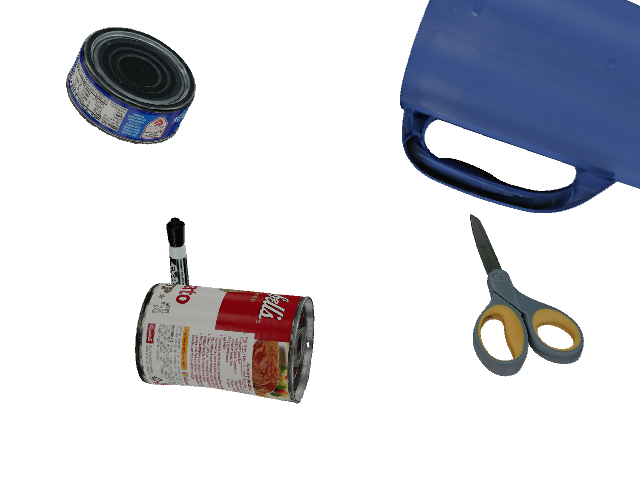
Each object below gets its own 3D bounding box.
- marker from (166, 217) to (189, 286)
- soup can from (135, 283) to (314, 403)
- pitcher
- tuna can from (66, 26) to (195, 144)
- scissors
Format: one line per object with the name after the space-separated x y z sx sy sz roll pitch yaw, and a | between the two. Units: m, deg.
-0.146 0.031 1.104 0.020 0.121 0.020 -1 30 0 | marker
-0.060 0.065 0.686 0.102 0.068 0.068 5 1 10 | soup can
0.182 -0.102 0.747 0.243 0.149 0.144 24 48 10 | pitcher
-0.132 -0.110 0.750 0.085 0.086 0.034 0 -39 -37 | tuna can
0.170 0.042 0.898 0.096 0.016 0.201 6 38 6 | scissors
